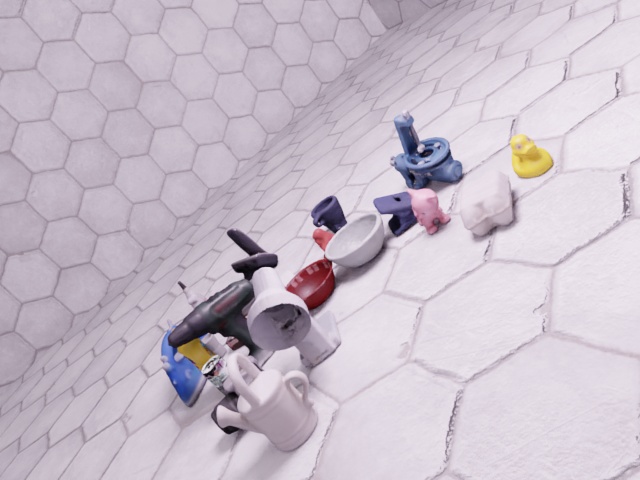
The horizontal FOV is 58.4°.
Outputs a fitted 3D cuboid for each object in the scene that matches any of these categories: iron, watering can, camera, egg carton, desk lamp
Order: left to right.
[{"bbox_3d":[-0.366,0.311,1.497,0.118,0.142,0.258,-37,21,9],"label":"iron"},{"bbox_3d":[-0.166,0.321,1.187,0.137,0.101,0.143,-43,21,-7],"label":"camera"},{"bbox_3d":[-0.105,0.285,1.022,0.173,0.194,0.100,-44,21,-9],"label":"watering can"},{"bbox_3d":[-0.061,0.161,1.171,0.118,0.214,0.203,-37,21,8],"label":"desk lamp"},{"bbox_3d":[0.341,-0.078,1.172,0.107,0.069,0.150,-28,24,30],"label":"egg carton"}]

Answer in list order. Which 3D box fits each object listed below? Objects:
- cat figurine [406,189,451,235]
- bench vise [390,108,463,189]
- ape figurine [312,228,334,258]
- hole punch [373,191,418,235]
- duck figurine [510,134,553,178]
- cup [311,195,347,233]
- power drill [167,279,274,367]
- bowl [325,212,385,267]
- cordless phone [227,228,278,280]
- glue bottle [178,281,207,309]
[{"bbox_3d":[0.235,-0.080,1.294,0.067,0.118,0.127,-39,21,4],"label":"cat figurine"},{"bbox_3d":[0.229,-0.221,1.446,0.206,0.220,0.122,-18,30,45],"label":"bench vise"},{"bbox_3d":[0.014,0.005,1.538,0.076,0.092,0.078,-32,22,20],"label":"ape figurine"},{"bbox_3d":[0.193,-0.083,1.409,0.101,0.091,0.108,-37,21,8],"label":"hole punch"},{"bbox_3d":[0.434,-0.187,1.214,0.077,0.086,0.104,-39,20,2],"label":"duck figurine"},{"bbox_3d":[0.030,-0.058,1.637,0.091,0.095,0.118,-20,28,43],"label":"cup"},{"bbox_3d":[-0.207,0.214,1.324,0.230,0.209,0.075,-50,23,-24],"label":"power drill"},{"bbox_3d":[0.098,0.013,1.401,0.167,0.075,0.167,-34,21,16],"label":"bowl"},{"bbox_3d":[-0.234,0.037,1.771,0.147,0.185,0.094,-21,28,41],"label":"cordless phone"},{"bbox_3d":[-0.363,0.185,1.707,0.037,0.173,0.078,-36,21,10],"label":"glue bottle"}]
